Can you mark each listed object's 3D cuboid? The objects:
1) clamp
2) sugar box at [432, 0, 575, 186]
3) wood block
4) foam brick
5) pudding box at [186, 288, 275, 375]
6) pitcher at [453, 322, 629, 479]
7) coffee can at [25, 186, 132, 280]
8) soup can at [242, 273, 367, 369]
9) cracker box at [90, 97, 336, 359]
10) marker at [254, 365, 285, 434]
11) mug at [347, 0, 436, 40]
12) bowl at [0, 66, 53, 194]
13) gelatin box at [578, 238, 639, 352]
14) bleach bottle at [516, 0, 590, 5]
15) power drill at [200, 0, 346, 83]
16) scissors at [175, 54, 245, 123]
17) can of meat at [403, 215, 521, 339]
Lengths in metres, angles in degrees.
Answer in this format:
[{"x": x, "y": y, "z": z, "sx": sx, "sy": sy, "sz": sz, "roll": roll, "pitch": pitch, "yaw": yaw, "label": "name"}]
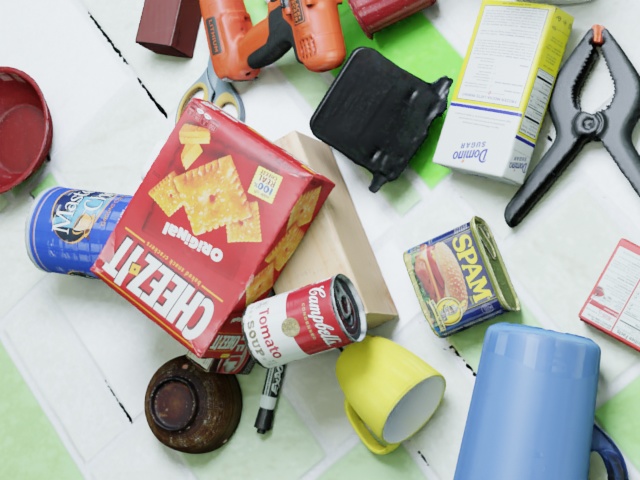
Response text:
[{"x": 0.258, "y": -0.104, "z": 1.046, "sx": 0.165, "sy": 0.036, "sz": 0.210, "roll": -5, "pitch": 80, "yaw": 27, "label": "clamp"}, {"x": 0.183, "y": -0.149, "z": 1.069, "sx": 0.093, "sy": 0.048, "sz": 0.176, "roll": 19, "pitch": 94, "yaw": 45, "label": "sugar box"}, {"x": -0.008, "y": 0.002, "z": 1.119, "sx": 0.090, "sy": 0.090, "sz": 0.206, "roll": -27, "pitch": 74, "yaw": 20, "label": "wood block"}, {"x": -0.174, "y": -0.259, "z": 1.247, "sx": 0.051, "sy": 0.053, "sz": 0.078, "roll": 12, "pitch": 88, "yaw": 24, "label": "foam brick"}, {"x": -0.084, "y": 0.088, "z": 1.142, "sx": 0.039, "sy": 0.090, "sz": 0.113, "roll": 29, "pitch": 94, "yaw": 25, "label": "pudding box"}, {"x": 0.200, "y": 0.206, "z": 0.991, "sx": 0.145, "sy": 0.149, "sz": 0.243, "roll": 6, "pitch": 82, "yaw": 40, "label": "pitcher"}, {"x": -0.249, "y": -0.005, "z": 1.219, "sx": 0.140, "sy": 0.102, "sz": 0.103, "roll": 7, "pitch": 86, "yaw": 24, "label": "coffee can"}, {"x": -0.015, "y": 0.079, "z": 1.025, "sx": 0.102, "sy": 0.068, "sz": 0.068, "roll": -19, "pitch": 76, "yaw": 22, "label": "soup can"}, {"x": -0.111, "y": -0.012, "z": 1.075, "sx": 0.164, "sy": 0.072, "sz": 0.214, "roll": 35, "pitch": 98, "yaw": 22, "label": "cracker box"}, {"x": -0.050, "y": 0.151, "z": 1.157, "sx": 0.020, "sy": 0.020, "sz": 0.121, "roll": 12, "pitch": 88, "yaw": 24, "label": "marker"}, {"x": 0.066, "y": -0.281, "z": 1.121, "sx": 0.081, "sy": 0.093, "sz": 0.117, "roll": -23, "pitch": 96, "yaw": 14, "label": "mug"}, {"x": -0.387, "y": -0.131, "z": 1.322, "sx": 0.162, "sy": 0.055, "sz": 0.162, "roll": -3, "pitch": 82, "yaw": 23, "label": "bowl"}, {"x": 0.298, "y": 0.054, "z": 1.011, "sx": 0.073, "sy": 0.030, "sz": 0.089, "roll": 30, "pitch": 95, "yaw": 23, "label": "gelatin box"}, {"x": 0.193, "y": -0.287, "z": 0.980, "sx": 0.103, "sy": 0.250, "sz": 0.068, "roll": 2, "pitch": 84, "yaw": 24, "label": "bleach bottle"}, {"x": -0.054, "y": -0.255, "z": 1.137, "sx": 0.188, "sy": 0.057, "sz": 0.184, "roll": -11, "pitch": 90, "yaw": 52, "label": "power drill"}, {"x": -0.105, "y": -0.201, "z": 1.229, "sx": 0.096, "sy": 0.016, "sz": 0.202, "roll": 27, "pitch": 94, "yaw": 24, "label": "scissors"}, {"x": 0.140, "y": 0.039, "z": 1.069, "sx": 0.084, "sy": 0.057, "sz": 0.102, "roll": -25, "pitch": 73, "yaw": 22, "label": "can of meat"}]
